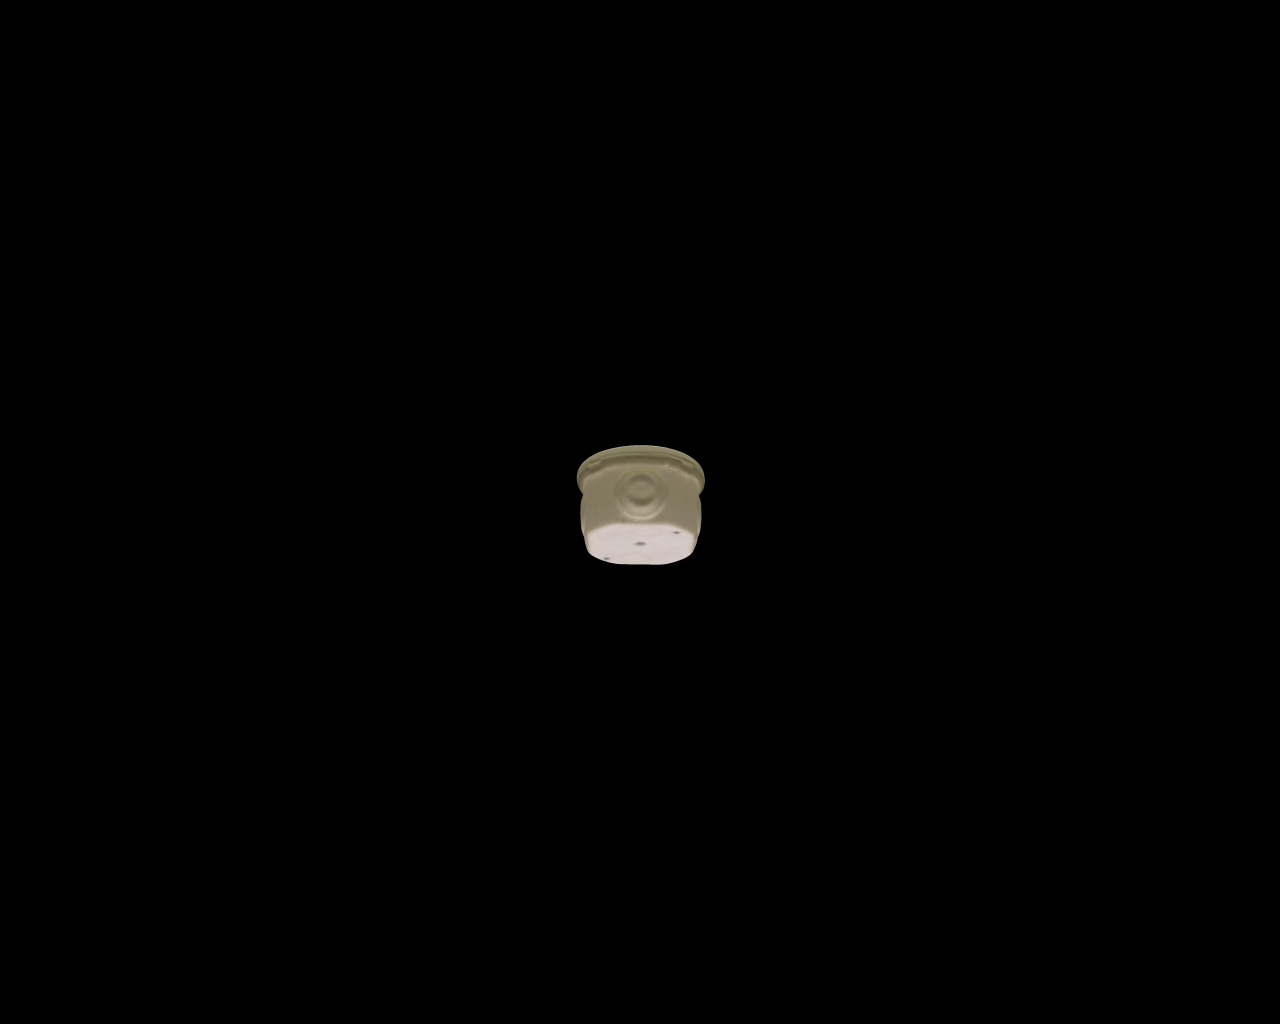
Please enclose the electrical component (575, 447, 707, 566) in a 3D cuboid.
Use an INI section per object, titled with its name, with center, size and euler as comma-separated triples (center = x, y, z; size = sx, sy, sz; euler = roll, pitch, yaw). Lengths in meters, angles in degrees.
[electrical component]
center = 0.001, -0.003, 0.650
size = 0.080, 0.051, 0.080
euler = 0, -25, 0
